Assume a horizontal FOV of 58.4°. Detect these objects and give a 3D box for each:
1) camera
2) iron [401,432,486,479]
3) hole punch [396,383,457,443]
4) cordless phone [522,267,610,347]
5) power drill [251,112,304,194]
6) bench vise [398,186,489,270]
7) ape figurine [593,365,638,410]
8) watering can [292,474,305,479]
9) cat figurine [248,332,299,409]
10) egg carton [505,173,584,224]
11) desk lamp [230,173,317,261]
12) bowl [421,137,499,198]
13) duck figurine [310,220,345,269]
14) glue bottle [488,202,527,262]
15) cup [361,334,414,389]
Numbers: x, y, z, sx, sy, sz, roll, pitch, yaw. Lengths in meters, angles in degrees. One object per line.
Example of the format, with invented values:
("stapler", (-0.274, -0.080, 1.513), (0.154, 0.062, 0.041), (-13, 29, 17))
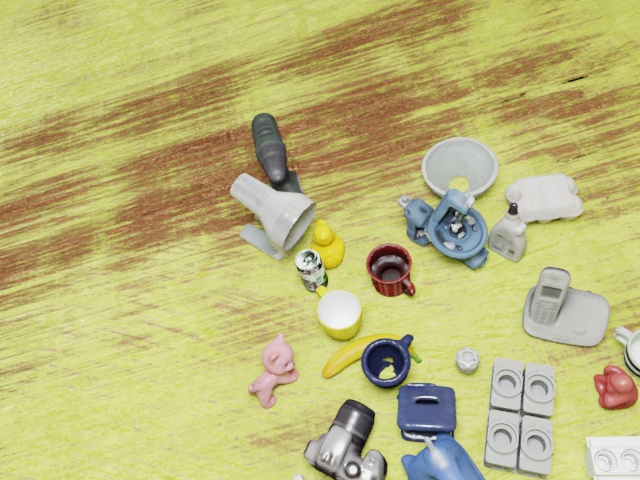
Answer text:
("camera", (0.058, 0.361, 1.015), (0.142, 0.101, 0.137), (20, 65, 21))
("iron", (0.238, 0.429, 0.914), (0.119, 0.142, 0.257), (-32, 59, -8))
("hole punch", (0.189, 0.305, 1.029), (0.108, 0.091, 0.101), (-1, 59, 10))
("cordless phone", (0.451, 0.115, 1.036), (0.147, 0.185, 0.094), (7, 61, 15))
("power drill", (-0.097, -0.169, 1.301), (0.075, 0.209, 0.229), (-19, 58, 0))
("bench vise", (0.241, -0.038, 1.149), (0.207, 0.220, 0.121), (15, 63, 19))
("ape figurine", (0.516, 0.255, 0.994), (0.076, 0.092, 0.078), (31, 70, 26))
("watering can", (-0.003, 0.459, 0.912), (0.172, 0.194, 0.101), (36, 72, 27))
("cat figurine", (-0.093, 0.247, 1.103), (0.067, 0.118, 0.128), (33, 70, 26))
("egg carton", (0.475, -0.085, 1.220), (0.150, 0.069, 0.107), (-8, 58, 7))
("desk lamp", (-0.101, -0.045, 1.224), (0.202, 0.214, 0.118), (28, 68, 25))
("bowl", (0.312, -0.145, 1.286), (0.167, 0.075, 0.167), (-5, 59, 8))
("duck figurine", (0.011, 0.004, 1.248), (0.077, 0.086, 0.104), (-14, 58, 3))
("glue bottle", (0.378, -0.022, 1.140), (0.078, 0.173, 0.037), (34, 71, 27))
("cup", (0.135, 0.233, 1.080), (0.091, 0.095, 0.118), (38, 73, 28))
